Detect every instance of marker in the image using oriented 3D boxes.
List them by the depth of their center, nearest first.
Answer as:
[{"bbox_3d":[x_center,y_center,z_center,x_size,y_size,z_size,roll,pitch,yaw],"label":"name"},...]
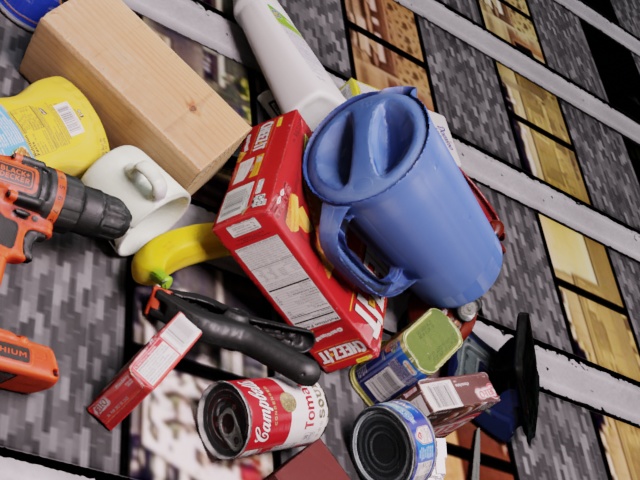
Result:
[{"bbox_3d":[-0.035,-0.125,1.265,0.020,0.020,0.121,-19,72,-52],"label":"marker"}]

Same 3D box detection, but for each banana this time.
[{"bbox_3d":[-0.123,0.014,1.013,0.070,0.037,0.197,24,23,18],"label":"banana"}]

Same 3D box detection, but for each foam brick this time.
[{"bbox_3d":[-0.020,0.220,0.937,0.051,0.053,0.078,54,37,7],"label":"foam brick"}]

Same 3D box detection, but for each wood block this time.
[{"bbox_3d":[-0.181,-0.138,1.045,0.206,0.090,0.090,44,49,-1],"label":"wood block"}]

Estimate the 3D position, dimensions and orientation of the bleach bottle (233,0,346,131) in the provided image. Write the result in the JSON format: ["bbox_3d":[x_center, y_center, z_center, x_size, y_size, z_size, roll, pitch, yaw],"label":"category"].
[{"bbox_3d":[-0.044,-0.229,1.303,0.102,0.068,0.251,32,25,-52],"label":"bleach bottle"}]

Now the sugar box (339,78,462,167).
[{"bbox_3d":[0.102,-0.143,1.403,0.175,0.048,0.093,19,45,-39],"label":"sugar box"}]

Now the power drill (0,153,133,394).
[{"bbox_3d":[-0.239,0.023,0.854,0.184,0.057,0.187,19,59,-34],"label":"power drill"}]

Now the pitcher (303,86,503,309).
[{"bbox_3d":[0.089,-0.022,1.075,0.242,0.149,0.145,48,17,-45],"label":"pitcher"}]

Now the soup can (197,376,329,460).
[{"bbox_3d":[-0.049,0.156,0.952,0.102,0.069,0.068,2,56,-47],"label":"soup can"}]

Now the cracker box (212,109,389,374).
[{"bbox_3d":[-0.007,0.001,1.078,0.213,0.072,0.164,53,31,-30],"label":"cracker box"}]

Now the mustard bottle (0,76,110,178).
[{"bbox_3d":[-0.277,-0.082,0.942,0.191,0.058,0.096,-32,92,-54],"label":"mustard bottle"}]

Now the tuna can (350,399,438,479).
[{"bbox_3d":[0.069,0.197,1.021,0.033,0.086,0.086,-3,60,-44],"label":"tuna can"}]

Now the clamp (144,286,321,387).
[{"bbox_3d":[-0.075,0.082,0.990,0.171,0.039,0.120,25,3,2],"label":"clamp"}]

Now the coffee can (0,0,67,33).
[{"bbox_3d":[-0.260,-0.290,1.080,0.102,0.141,0.103,27,41,-27],"label":"coffee can"}]

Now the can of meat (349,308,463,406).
[{"bbox_3d":[0.091,0.123,1.113,0.057,0.084,0.101,52,37,4],"label":"can of meat"}]

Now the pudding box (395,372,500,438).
[{"bbox_3d":[0.115,0.174,1.086,0.113,0.090,0.039,2,54,-44],"label":"pudding box"}]

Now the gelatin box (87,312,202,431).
[{"bbox_3d":[-0.147,0.108,0.891,0.030,0.073,0.089,44,37,-4],"label":"gelatin box"}]

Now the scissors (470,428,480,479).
[{"bbox_3d":[0.148,0.258,1.094,0.096,0.016,0.201,43,33,-35],"label":"scissors"}]

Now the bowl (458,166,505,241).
[{"bbox_3d":[0.156,-0.045,1.321,0.162,0.055,0.162,50,-4,5],"label":"bowl"}]

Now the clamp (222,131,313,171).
[{"bbox_3d":[-0.064,-0.080,1.170,0.164,0.036,0.209,48,43,-1],"label":"clamp"}]
